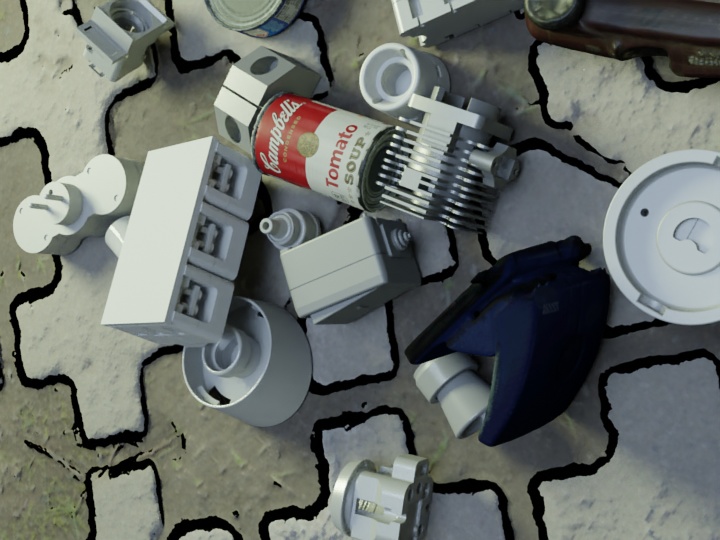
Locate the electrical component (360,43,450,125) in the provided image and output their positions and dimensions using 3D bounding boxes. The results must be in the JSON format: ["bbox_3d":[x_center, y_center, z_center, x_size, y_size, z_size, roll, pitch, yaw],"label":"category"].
[{"bbox_3d":[0.032,-0.139,0.797,0.055,0.047,0.055,-1,87,29],"label":"electrical component"}]

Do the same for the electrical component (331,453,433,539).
[{"bbox_3d":[0.015,0.171,0.788,0.057,0.058,0.078,9,93,27],"label":"electrical component"}]

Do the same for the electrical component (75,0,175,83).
[{"bbox_3d":[-0.203,-0.198,0.917,0.042,0.081,0.063,42,138,2],"label":"electrical component"}]

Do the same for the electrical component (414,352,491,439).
[{"bbox_3d":[0.071,0.086,0.767,0.045,0.045,0.055,-46,67,20],"label":"electrical component"}]

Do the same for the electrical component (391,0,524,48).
[{"bbox_3d":[0.070,-0.207,0.777,0.089,0.050,0.055,-18,79,28],"label":"electrical component"}]

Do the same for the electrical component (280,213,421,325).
[{"bbox_3d":[0.000,0.000,0.801,0.096,0.062,0.061,-23,77,27],"label":"electrical component"}]

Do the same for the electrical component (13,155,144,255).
[{"bbox_3d":[-0.254,-0.057,0.939,0.138,0.074,0.052,-25,76,26],"label":"electrical component"}]

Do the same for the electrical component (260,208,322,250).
[{"bbox_3d":[-0.056,-0.031,0.834,0.035,0.061,0.035,-2,86,28],"label":"electrical component"}]

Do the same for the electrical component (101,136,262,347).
[{"bbox_3d":[-0.137,-0.020,0.852,0.089,0.062,0.150,-5,67,45],"label":"electrical component"}]

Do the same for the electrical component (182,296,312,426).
[{"bbox_3d":[-0.091,0.072,0.862,0.099,0.064,0.099,-11,69,30],"label":"electrical component"}]

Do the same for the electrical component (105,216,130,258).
[{"bbox_3d":[-0.188,-0.015,0.920,0.065,0.044,0.044,45,109,28],"label":"electrical component"}]

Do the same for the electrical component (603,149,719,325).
[{"bbox_3d":[0.216,-0.019,0.681,0.108,0.060,0.108,-1,87,29],"label":"electrical component"}]
